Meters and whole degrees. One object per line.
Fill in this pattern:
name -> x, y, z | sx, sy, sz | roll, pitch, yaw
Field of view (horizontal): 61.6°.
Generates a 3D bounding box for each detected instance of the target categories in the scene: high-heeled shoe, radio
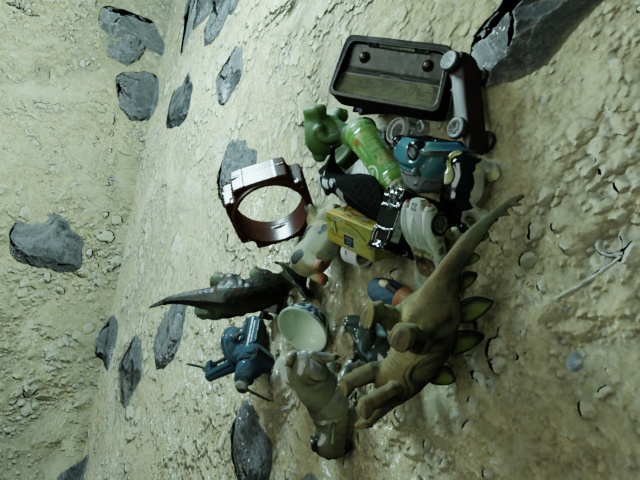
high-heeled shoe -> 0.057, -0.085, 1.104 | 0.145, 0.086, 0.249 | 92, 158, -47
radio -> 0.144, -0.317, 1.047 | 0.230, 0.073, 0.131 | 16, 89, 22

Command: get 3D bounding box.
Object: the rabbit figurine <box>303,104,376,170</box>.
rabbit figurine -> 0.046, -0.234, 1.224 | 0.170, 0.121, 0.159 | 9, 89, 42

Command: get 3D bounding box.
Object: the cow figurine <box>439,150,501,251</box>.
cow figurine -> 0.232, -0.059, 0.893 | 0.068, 0.098, 0.167 | 16, 92, 51

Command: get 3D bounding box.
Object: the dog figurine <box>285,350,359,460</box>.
dog figurine -> -0.008, 0.319, 1.042 | 0.121, 0.172, 0.190 | -33, 44, 60

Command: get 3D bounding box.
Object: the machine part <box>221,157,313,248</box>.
machine part -> -0.120, -0.085, 1.297 | 0.087, 0.201, 0.201 | -106, -1, -49

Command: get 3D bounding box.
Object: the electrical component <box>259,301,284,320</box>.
electrical component -> -0.126, 0.157, 1.390 | 0.078, 0.045, 0.102 | 2, 81, 27

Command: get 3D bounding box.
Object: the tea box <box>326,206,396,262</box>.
tea box -> 0.095, -0.020, 1.065 | 0.170, 0.098, 0.068 | 27, 126, 58

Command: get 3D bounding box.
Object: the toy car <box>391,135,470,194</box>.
toy car -> 0.191, -0.137, 0.983 | 0.162, 0.109, 0.102 | -145, 56, -64

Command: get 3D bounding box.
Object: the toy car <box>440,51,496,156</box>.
toy car -> 0.255, -0.237, 0.936 | 0.053, 0.089, 0.202 | -22, 61, 48

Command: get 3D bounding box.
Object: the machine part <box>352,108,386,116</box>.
machine part -> 0.107, -0.315, 1.207 | 0.139, 0.084, 0.039 | -103, 6, -52

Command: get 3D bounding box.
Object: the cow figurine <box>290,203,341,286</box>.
cow figurine -> -0.002, -0.004, 1.191 | 0.127, 0.085, 0.195 | 17, 57, 26

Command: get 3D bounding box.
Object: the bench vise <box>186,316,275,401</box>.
bench vise -> -0.218, 0.311, 1.374 | 0.241, 0.128, 0.224 | -29, 45, 27

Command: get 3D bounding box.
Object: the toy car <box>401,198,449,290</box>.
toy car -> 0.182, 0.024, 0.892 | 0.074, 0.056, 0.201 | 21, 135, 58

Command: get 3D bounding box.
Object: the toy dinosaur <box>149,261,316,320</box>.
toy dinosaur -> -0.168, 0.119, 1.225 | 0.192, 0.405, 0.131 | -14, 92, 64

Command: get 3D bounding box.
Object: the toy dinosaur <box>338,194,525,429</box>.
toy dinosaur -> 0.160, 0.133, 0.822 | 0.105, 0.198, 0.470 | 51, 130, 41

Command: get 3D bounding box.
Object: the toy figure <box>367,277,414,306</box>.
toy figure -> 0.145, 0.109, 0.987 | 0.058, 0.064, 0.155 | -60, 32, -4

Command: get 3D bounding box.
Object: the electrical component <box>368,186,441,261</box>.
electrical component -> 0.162, -0.024, 0.947 | 0.058, 0.134, 0.114 | 27, 98, 57

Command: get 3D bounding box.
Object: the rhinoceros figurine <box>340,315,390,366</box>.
rhinoceros figurine -> 0.107, 0.201, 1.008 | 0.190, 0.073, 0.112 | 52, 131, 49
